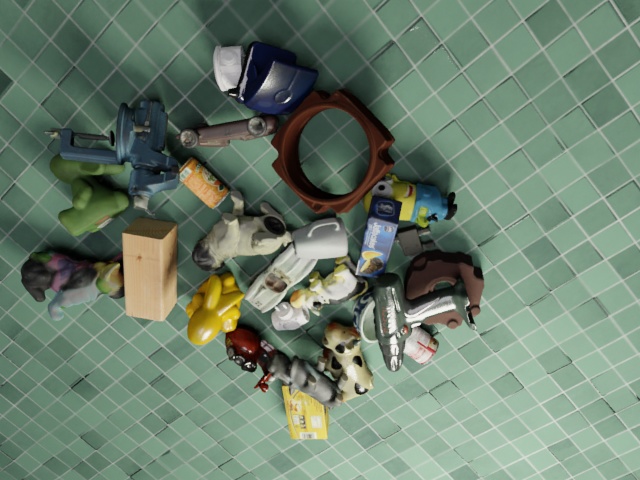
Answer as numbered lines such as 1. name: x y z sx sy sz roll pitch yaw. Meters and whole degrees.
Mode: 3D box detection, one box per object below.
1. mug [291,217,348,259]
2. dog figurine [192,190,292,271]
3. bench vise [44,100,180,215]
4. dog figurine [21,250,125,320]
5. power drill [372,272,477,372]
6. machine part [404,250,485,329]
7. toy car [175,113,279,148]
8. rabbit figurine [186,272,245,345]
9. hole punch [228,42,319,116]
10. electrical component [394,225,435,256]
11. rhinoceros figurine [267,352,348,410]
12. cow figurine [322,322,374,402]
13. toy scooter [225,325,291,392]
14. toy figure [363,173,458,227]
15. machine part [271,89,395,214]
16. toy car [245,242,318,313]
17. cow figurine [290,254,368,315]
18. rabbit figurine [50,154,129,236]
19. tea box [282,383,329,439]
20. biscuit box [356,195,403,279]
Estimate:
1. mug: -0.002 -0.003 1.095 0.107 0.081 0.109 -12 155 -8
2. dog figurine: -0.170 0.013 1.151 0.172 0.121 0.190 32 129 -5
3. bench vise: -0.390 -0.168 1.030 0.241 0.129 0.223 5 89 -12
4. dog figurine: -0.533 0.071 1.210 0.219 0.108 0.191 -30 105 14
5. power drill: 0.213 0.164 1.114 0.207 0.086 0.231 -11 113 17
6. machine part: 0.265 0.106 1.153 0.179 0.056 0.179 3 114 6
7. toy car: -0.178 -0.208 1.040 0.202 0.089 0.053 -9 110 9
8. rabbit figurine: -0.228 0.156 1.173 0.122 0.173 0.162 35 118 -6
9. hole punch: -0.078 -0.280 0.967 0.092 0.142 0.115 39 118 38
10. electrical component: 0.191 0.004 1.133 0.094 0.021 0.063 -15 113 13
11. rhinoceros figurine: -0.028 0.308 1.197 0.190 0.073 0.112 33 138 -15
12. cow figurine: 0.065 0.274 1.242 0.127 0.085 0.194 -20 109 22
13. toy scooter: -0.149 0.281 1.243 0.184 0.135 0.075 36 114 -9
14. toy figure: 0.176 -0.072 1.067 0.180 0.082 0.089 11 114 -1
15. machine part: 0.023 -0.164 1.009 0.201 0.087 0.201 47 113 4
16. toy car: -0.086 0.079 1.183 0.073 0.056 0.201 40 114 -12
17. cow figurine: 0.019 0.113 1.183 0.167 0.068 0.098 -34 113 21
18. rabbit figurine: -0.489 -0.115 1.112 0.159 0.121 0.170 -33 92 16
19. tea box: -0.033 0.403 1.322 0.098 0.068 0.169 -1 114 7
20. biscuit box: 0.115 0.000 1.068 0.059 0.063 0.202 13 145 6
